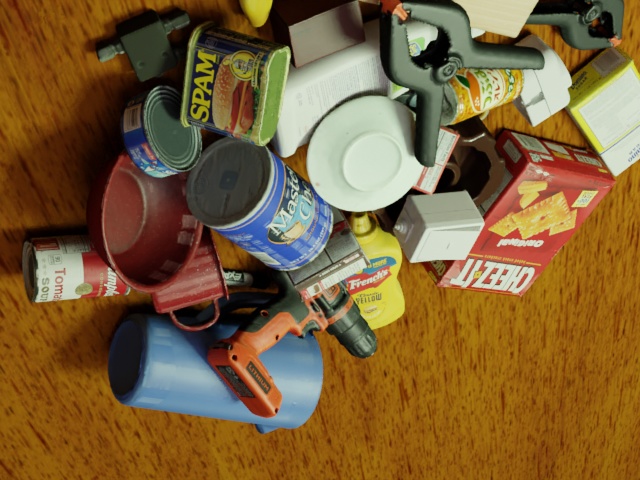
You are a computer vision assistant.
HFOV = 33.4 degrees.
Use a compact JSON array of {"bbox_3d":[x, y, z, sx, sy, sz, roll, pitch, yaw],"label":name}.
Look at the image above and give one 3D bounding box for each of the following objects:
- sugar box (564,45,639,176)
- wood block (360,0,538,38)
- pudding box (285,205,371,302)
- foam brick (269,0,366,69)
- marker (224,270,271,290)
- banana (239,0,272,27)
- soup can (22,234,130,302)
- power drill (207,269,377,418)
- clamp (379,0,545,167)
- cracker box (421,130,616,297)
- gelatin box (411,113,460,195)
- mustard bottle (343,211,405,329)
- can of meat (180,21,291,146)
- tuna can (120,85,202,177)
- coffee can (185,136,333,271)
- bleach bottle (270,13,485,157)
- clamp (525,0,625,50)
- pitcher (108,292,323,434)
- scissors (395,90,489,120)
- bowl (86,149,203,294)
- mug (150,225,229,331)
[{"bbox_3d":[0.364,-0.158,1.319,0.093,0.048,0.176,-38,143,10],"label":"sugar box"},{"bbox_3d":[0.113,-0.270,1.020,0.205,0.090,0.091,5,129,-33],"label":"wood block"},{"bbox_3d":[-0.008,0.001,1.211,0.090,0.113,0.039,-29,143,0],"label":"pudding box"},{"bbox_3d":[-0.003,-0.213,1.040,0.078,0.051,0.053,-23,137,-11],"label":"foam brick"},{"bbox_3d":[-0.110,0.045,1.268,0.120,0.020,0.020,9,126,-37],"label":"marker"},{"bbox_3d":[-0.035,-0.280,0.963,0.069,0.037,0.198,10,126,-37],"label":"banana"},{"bbox_3d":[-0.257,0.029,1.128,0.102,0.068,0.069,-4,134,-26],"label":"soup can"},{"bbox_3d":[-0.030,0.117,1.256,0.184,0.057,0.187,51,58,-17],"label":"power drill"},{"bbox_3d":[0.112,-0.163,1.030,0.165,0.036,0.209,-47,137,13],"label":"clamp"},{"bbox_3d":[0.249,-0.027,1.365,0.163,0.072,0.214,9,128,-36],"label":"cracker box"},{"bbox_3d":[0.095,-0.098,1.145,0.089,0.030,0.073,20,106,-11],"label":"gelatin box"},{"bbox_3d":[0.054,0.033,1.321,0.096,0.058,0.191,-11,137,-3],"label":"mustard bottle"},{"bbox_3d":[-0.080,-0.147,1.015,0.057,0.084,0.102,-46,150,-59],"label":"can of meat"},{"bbox_3d":[-0.154,-0.104,1.036,0.034,0.086,0.086,-13,149,31],"label":"tuna can"},{"bbox_3d":[-0.062,-0.037,1.134,0.103,0.103,0.140,-38,147,10],"label":"coffee can"},{"bbox_3d":[0.057,-0.178,1.105,0.250,0.068,0.102,-23,141,-11],"label":"bleach bottle"},{"bbox_3d":[0.280,-0.252,1.175,0.120,0.039,0.171,-37,140,12],"label":"clamp"},{"bbox_3d":[-0.123,0.145,1.291,0.242,0.149,0.145,11,154,-34],"label":"pitcher"},{"bbox_3d":[0.120,-0.172,1.182,0.201,0.016,0.096,9,127,-37],"label":"scissors"},{"bbox_3d":[-0.186,-0.028,1.083,0.055,0.162,0.162,5,152,31],"label":"bowl"},{"bbox_3d":[-0.149,0.044,1.180,0.081,0.093,0.117,-16,99,-9],"label":"mug"}]
